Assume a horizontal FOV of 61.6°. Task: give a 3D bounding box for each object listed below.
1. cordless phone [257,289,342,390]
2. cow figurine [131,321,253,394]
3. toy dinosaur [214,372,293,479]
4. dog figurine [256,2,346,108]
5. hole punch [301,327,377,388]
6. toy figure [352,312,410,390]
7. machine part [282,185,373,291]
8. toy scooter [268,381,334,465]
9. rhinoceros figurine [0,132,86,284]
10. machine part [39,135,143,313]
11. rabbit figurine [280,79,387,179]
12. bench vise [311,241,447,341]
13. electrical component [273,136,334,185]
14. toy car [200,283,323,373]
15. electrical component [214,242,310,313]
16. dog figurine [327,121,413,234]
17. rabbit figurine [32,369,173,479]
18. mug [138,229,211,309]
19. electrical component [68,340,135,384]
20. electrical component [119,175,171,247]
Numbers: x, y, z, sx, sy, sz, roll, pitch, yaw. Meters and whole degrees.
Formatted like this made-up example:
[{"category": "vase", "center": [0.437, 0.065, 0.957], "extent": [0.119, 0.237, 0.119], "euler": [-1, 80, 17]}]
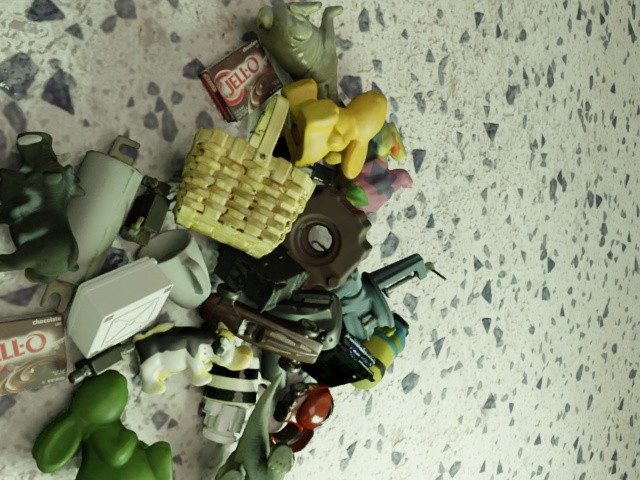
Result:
[{"category": "cordless phone", "center": [-0.039, 0.178, 0.917], "extent": [0.089, 0.147, 0.184], "euler": [-74, 168, -76]}, {"category": "cow figurine", "center": [-0.184, 0.158, 0.787], "extent": [0.167, 0.068, 0.098], "euler": [-9, 104, -17]}, {"category": "toy dinosaur", "center": [-0.127, 0.412, 0.841], "extent": [0.131, 0.192, 0.405], "euler": [25, 71, -12]}, {"category": "dog figurine", "center": [-0.032, -0.280, 0.883], "extent": [0.172, 0.121, 0.190], "euler": [-14, 107, -37]}, {"category": "hole punch", "center": [0.035, 0.204, 0.991], "extent": [0.142, 0.116, 0.092], "euler": [51, 35, -32]}, {"category": "toy figure", "center": [0.118, 0.223, 1.088], "extent": [0.180, 0.089, 0.082], "euler": [-35, 111, -31]}, {"category": "machine part", "center": [-0.002, -0.003, 0.901], "extent": [0.056, 0.180, 0.179], "euler": [-25, 114, -73]}, {"category": "toy scooter", "center": [-0.059, 0.319, 0.945], "extent": [0.184, 0.075, 0.135], "euler": [-54, 130, -11]}, {"category": "rhinoceros figurine", "center": [-0.332, -0.042, 0.629], "extent": [0.190, 0.112, 0.073], "euler": [69, 11, 23]}, {"category": "machine part", "center": [-0.299, -0.025, 0.695], "extent": [0.079, 0.079, 0.243], "euler": [29, 76, -40]}, {"category": "rabbit figurine", "center": [0.035, -0.180, 0.871], "extent": [0.173, 0.122, 0.162], "euler": [-23, 128, -20]}, {"category": "bench vise", "center": [0.108, 0.084, 1.021], "extent": [0.241, 0.129, 0.223], "euler": [-26, 122, -8]}, {"category": "electrical component", "center": [-0.033, -0.130, 0.943], "extent": [0.119, 0.048, 0.074], "euler": [14, 85, -42]}, {"category": "toy car", "center": [-0.094, 0.141, 0.842], "extent": [0.202, 0.053, 0.089], "euler": [26, 104, -3]}, {"category": "electrical component", "center": [-0.097, 0.041, 0.847], "extent": [0.058, 0.134, 0.115], "euler": [-58, 163, 25]}, {"category": "dog figurine", "center": [0.063, -0.104, 0.997], "extent": [0.219, 0.109, 0.191], "euler": [-35, 117, -31]}, {"category": "rabbit figurine", "center": [-0.299, 0.266, 0.725], "extent": [0.159, 0.121, 0.170], "euler": [-10, 83, -34]}, {"category": "mug", "center": [-0.196, 0.050, 0.783], "extent": [0.081, 0.110, 0.107], "euler": [-50, 137, -34]}, {"category": "electrical component", "center": [-0.299, 0.164, 0.723], "extent": [0.094, 0.063, 0.021], "euler": [-31, 101, -47]}, {"category": "electrical component", "center": [-0.242, -0.043, 0.742], "extent": [0.045, 0.078, 0.102], "euler": [33, 72, -42]}]
